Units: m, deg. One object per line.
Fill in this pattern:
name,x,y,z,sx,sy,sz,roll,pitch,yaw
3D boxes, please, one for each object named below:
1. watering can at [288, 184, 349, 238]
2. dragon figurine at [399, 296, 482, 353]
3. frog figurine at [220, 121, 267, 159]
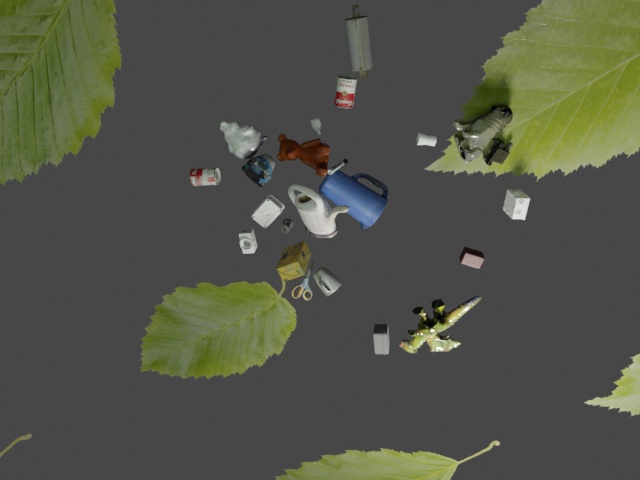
watering can,0.006,-0.095,1.896,0.105,0.351,0.219,-42,131,-20
dragon figurine,0.507,0.372,2.137,0.407,0.125,0.238,-22,128,19
frog figurine,-0.293,-0.376,1.880,0.158,0.126,0.135,37,135,-22
